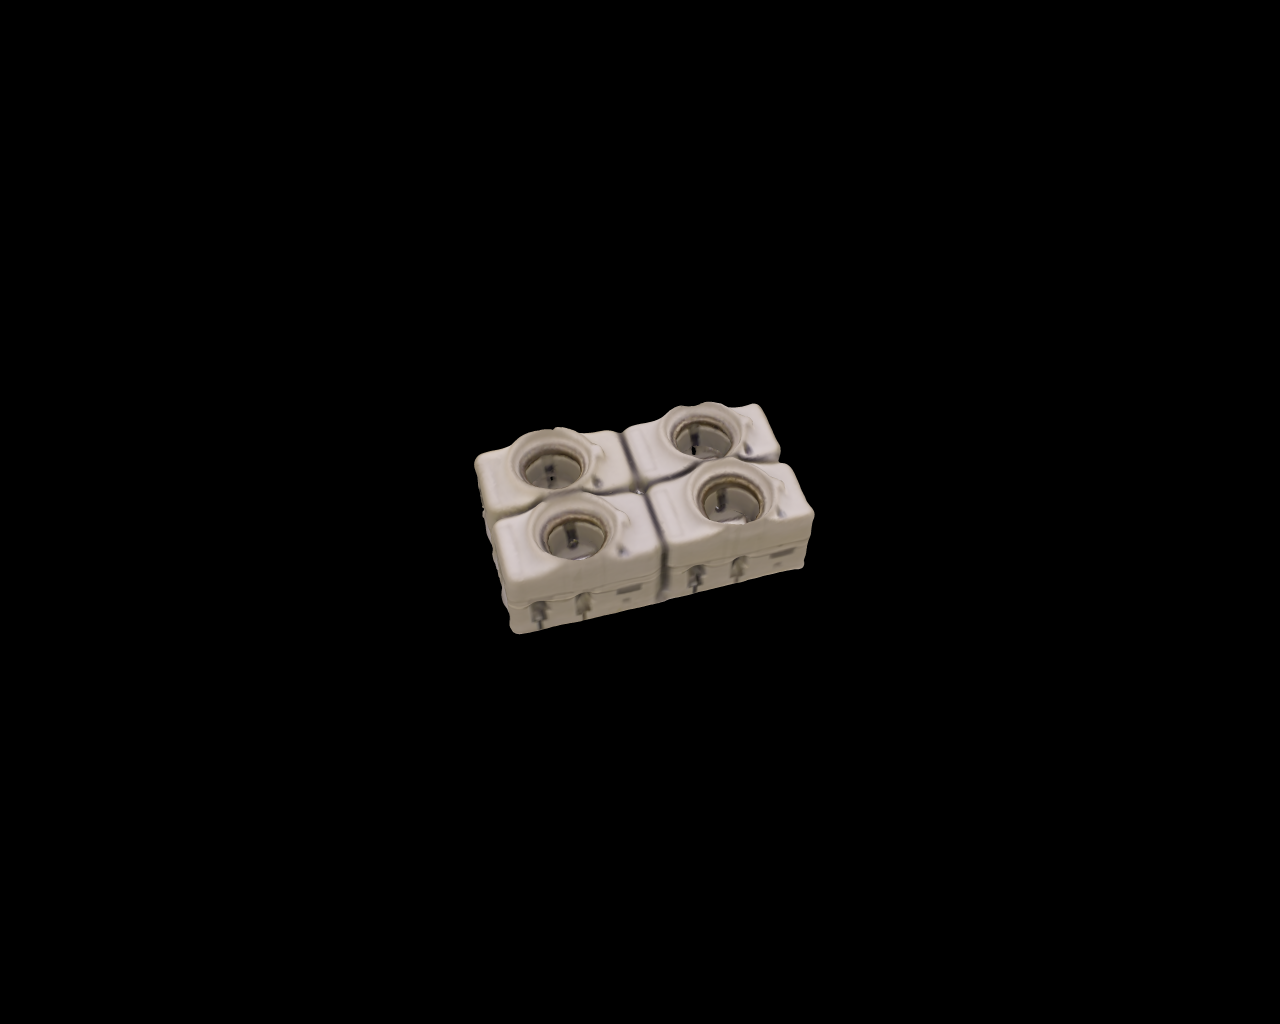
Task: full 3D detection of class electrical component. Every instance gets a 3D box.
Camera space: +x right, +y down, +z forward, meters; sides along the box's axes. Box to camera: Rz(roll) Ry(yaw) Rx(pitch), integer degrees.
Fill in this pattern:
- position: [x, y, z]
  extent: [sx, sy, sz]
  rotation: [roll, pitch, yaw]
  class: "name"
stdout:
- position: [0.001, -0.003, 0.650]
  extent: [0.186, 0.105, 0.060]
  rotation: [-12, -39, -10]
  class: "electrical component"
